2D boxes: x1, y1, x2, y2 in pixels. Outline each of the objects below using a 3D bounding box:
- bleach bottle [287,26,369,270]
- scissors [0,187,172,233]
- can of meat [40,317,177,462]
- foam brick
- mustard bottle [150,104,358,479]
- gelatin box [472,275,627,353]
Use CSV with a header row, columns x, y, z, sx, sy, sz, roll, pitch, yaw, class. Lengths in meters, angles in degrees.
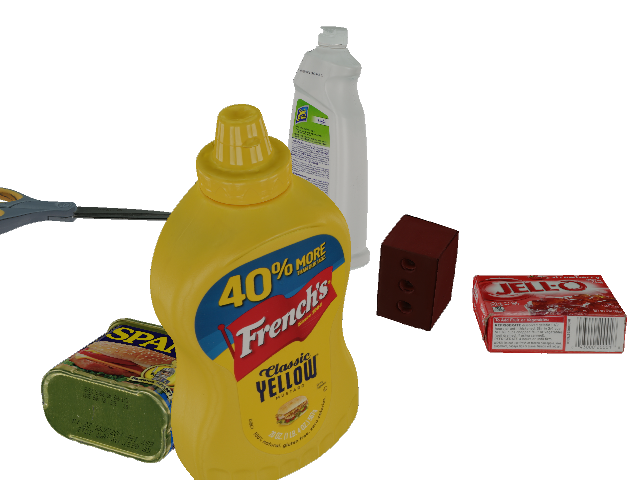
x,y,z,sx,sy,sz,roll,pitch,yaw,class
0.011,-0.100,1.143,0.103,0.251,0.067,18,21,38,bleach bottle
-0.228,-0.018,0.888,0.202,0.016,0.096,9,25,9,scissors
-0.122,0.099,0.714,0.102,0.057,0.083,11,22,22,can of meat
0.084,0.028,0.921,0.053,0.078,0.051,17,36,23,foam brick
-0.030,0.025,0.495,0.096,0.192,0.058,-22,39,-25,mustard bottle
0.147,0.046,0.699,0.089,0.030,0.073,0,18,2,gelatin box
